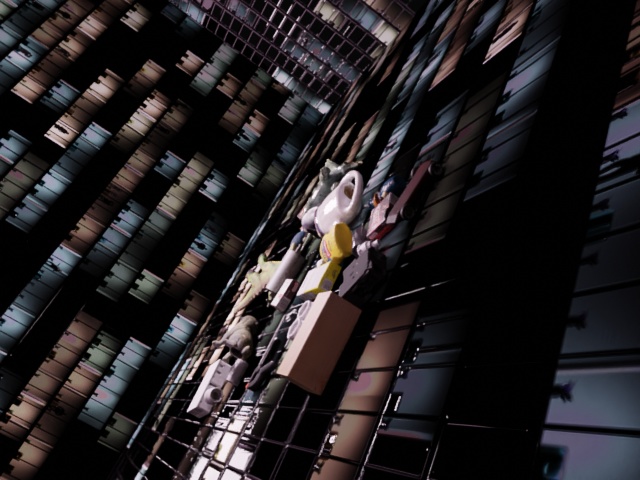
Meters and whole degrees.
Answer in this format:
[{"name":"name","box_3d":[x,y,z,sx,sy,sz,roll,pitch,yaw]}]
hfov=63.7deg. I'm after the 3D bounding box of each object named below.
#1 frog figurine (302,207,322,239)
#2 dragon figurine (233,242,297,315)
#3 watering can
[{"name":"frog figurine","box_3d":[0.006,-0.094,1.866,0.135,0.123,0.162,102,-175,-70]},{"name":"dragon figurine","box_3d":[-0.207,0.177,2.014,0.409,0.121,0.246,-56,21,5]},{"name":"watering can","box_3d":[0.063,-0.075,1.661,0.220,0.103,0.356,-45,26,43]}]
